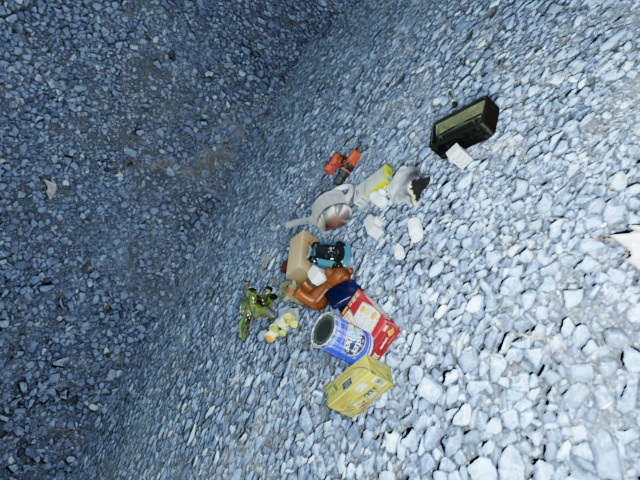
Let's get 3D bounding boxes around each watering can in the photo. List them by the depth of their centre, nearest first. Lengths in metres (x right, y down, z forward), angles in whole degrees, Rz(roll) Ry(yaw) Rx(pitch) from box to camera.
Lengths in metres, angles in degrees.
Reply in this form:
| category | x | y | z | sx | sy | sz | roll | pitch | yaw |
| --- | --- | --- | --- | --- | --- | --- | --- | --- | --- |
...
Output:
| category | x | y | z | sx | sy | sz | roll | pitch | yaw |
| --- | --- | --- | --- | --- | --- | --- | --- | --- | --- |
| watering can | 0.006 | -0.107 | 2.122 | 0.346 | 0.102 | 0.229 | -35 | 29 | 9 |

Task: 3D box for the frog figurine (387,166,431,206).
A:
| category | x | y | z | sx | sy | sz | roll | pitch | yaw |
| --- | --- | --- | --- | --- | --- | --- | --- | --- | --- |
| frog figurine | 0.277 | -0.188 | 1.764 | 0.160 | 0.122 | 0.137 | 16 | 93 | 52 |

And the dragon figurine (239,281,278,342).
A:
| category | x | y | z | sx | sy | sz | roll | pitch | yaw |
| --- | --- | --- | --- | --- | --- | --- | --- | --- | --- |
| dragon figurine | -0.281 | 0.323 | 2.189 | 0.416 | 0.122 | 0.240 | -129 | 57 | -66 |
